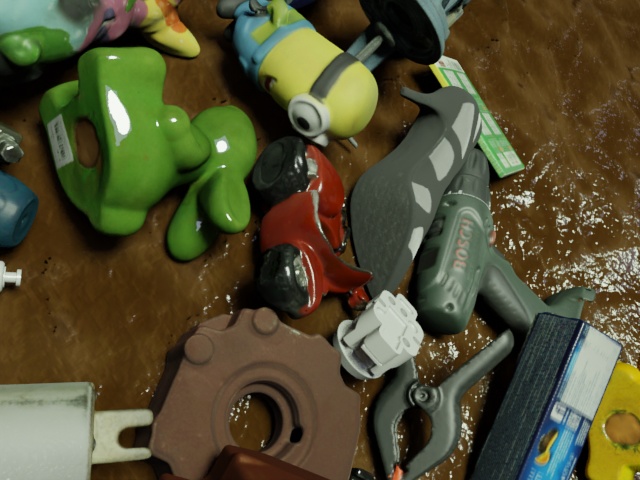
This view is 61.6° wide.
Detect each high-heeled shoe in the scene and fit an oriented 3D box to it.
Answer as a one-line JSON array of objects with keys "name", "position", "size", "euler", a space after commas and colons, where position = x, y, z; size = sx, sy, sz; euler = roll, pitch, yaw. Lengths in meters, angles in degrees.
[{"name": "high-heeled shoe", "position": [0.115, -0.052, 0.583], "size": [0.145, 0.086, 0.248], "euler": [13, 88, -44]}]

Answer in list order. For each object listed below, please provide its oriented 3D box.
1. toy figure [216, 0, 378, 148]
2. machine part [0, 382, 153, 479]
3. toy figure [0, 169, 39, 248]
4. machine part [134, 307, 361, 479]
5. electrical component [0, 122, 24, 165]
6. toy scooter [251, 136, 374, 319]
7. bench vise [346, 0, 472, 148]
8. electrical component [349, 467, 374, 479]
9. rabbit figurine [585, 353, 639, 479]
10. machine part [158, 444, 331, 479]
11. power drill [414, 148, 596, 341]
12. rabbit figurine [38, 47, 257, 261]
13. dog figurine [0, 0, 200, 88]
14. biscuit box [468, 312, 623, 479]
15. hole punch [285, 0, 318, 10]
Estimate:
[{"name": "toy figure", "position": [-0.023, -0.169, 0.513], "size": [0.180, 0.089, 0.082], "euler": [52, 15, 16]}, {"name": "machine part", "position": [-0.222, 0.123, 0.307], "size": [0.243, 0.079, 0.079], "euler": [4, 68, -25]}, {"name": "toy figure", "position": [-0.278, -0.043, 0.364], "size": [0.154, 0.064, 0.057], "euler": [25, 97, -14]}, {"name": "machine part", "position": [-0.050, 0.142, 0.419], "size": [0.179, 0.056, 0.179], "euler": [11, 66, -26]}, {"name": "electrical component", "position": [-0.252, -0.090, 0.378], "size": [0.078, 0.102, 0.045], "euler": [24, 91, -39]}, {"name": "toy scooter", "position": [-0.001, -0.001, 0.494], "size": [0.135, 0.075, 0.184], "euler": [34, 41, -39]}, {"name": "bench vise", "position": [0.072, -0.227, 0.595], "size": [0.240, 0.224, 0.128], "euler": [-46, 102, -4]}, {"name": "electrical component", "position": [0.028, 0.251, 0.423], "size": [0.075, 0.048, 0.119], "euler": [36, 55, -12]}, {"name": "rabbit figurine", "position": [0.374, 0.207, 0.620], "size": [0.173, 0.122, 0.162], "euler": [19, 51, -38]}, {"name": "machine part", "position": [-0.036, 0.248, 0.324], "size": [0.201, 0.087, 0.201], "euler": [30, 79, -19]}, {"name": "power drill", "position": [0.208, 0.027, 0.602], "size": [0.207, 0.086, 0.232], "euler": [40, 57, -14]}, {"name": "rabbit figurine", "position": [-0.110, -0.070, 0.442], "size": [0.170, 0.121, 0.159], "euler": [-14, 81, -49]}, {"name": "dog figurine", "position": [-0.182, -0.195, 0.443], "size": [0.219, 0.108, 0.192], "euler": [-4, 45, -37]}, {"name": "biscuit box", "position": [0.208, 0.173, 0.508], "size": [0.059, 0.063, 0.202], "euler": [30, 81, -18]}, {"name": "hole punch", "position": [-0.006, -0.327, 0.604], "size": [0.092, 0.142, 0.116], "euler": [57, 44, -25]}]
